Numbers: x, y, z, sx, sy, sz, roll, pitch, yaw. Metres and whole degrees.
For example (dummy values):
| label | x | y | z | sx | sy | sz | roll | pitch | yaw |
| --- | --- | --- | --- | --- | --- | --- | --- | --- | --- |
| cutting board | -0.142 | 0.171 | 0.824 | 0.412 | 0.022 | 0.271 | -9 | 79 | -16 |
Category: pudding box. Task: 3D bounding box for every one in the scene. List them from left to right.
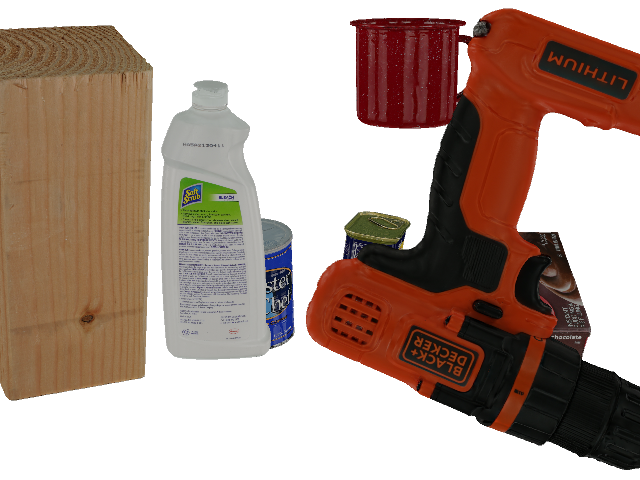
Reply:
| label | x | y | z | sx | sy | sz | roll | pitch | yaw |
| --- | --- | --- | --- | --- | --- | --- | --- | --- | --- |
| pudding box | 0.141 | 0.040 | 0.792 | 0.090 | 0.039 | 0.113 | 1 | 37 | -4 |

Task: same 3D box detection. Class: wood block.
| label | x | y | z | sx | sy | sz | roll | pitch | yaw |
| --- | --- | --- | --- | --- | --- | --- | --- | --- | --- |
| wood block | -0.159 | -0.017 | 0.651 | 0.090 | 0.206 | 0.090 | -7 | 30 | -25 |

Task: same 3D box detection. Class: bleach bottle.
| label | x | y | z | sx | sy | sz | roll | pitch | yaw |
| --- | --- | --- | --- | --- | --- | --- | --- | --- | --- |
| bleach bottle | -0.092 | -0.018 | 0.959 | 0.102 | 0.251 | 0.068 | -1 | 23 | -10 |

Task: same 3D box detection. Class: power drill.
| label | x | y | z | sx | sy | sz | roll | pitch | yaw |
| --- | --- | --- | --- | --- | --- | --- | --- | --- | --- |
| power drill | 0.106 | 0.000 | 0.503 | 0.184 | 0.188 | 0.057 | 22 | 7 | 3 |

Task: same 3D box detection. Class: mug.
| label | x | y | z | sx | sy | sz | roll | pitch | yaw |
| --- | --- | --- | --- | --- | --- | --- | --- | --- | --- |
| mug | 0.081 | -0.138 | 0.870 | 0.117 | 0.081 | 0.093 | -8 | 17 | -25 |

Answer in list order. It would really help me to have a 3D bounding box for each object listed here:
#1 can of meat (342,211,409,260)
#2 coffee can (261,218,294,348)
| label | x | y | z | sx | sy | sz | roll | pitch | yaw |
| --- | --- | --- | --- | --- | --- | --- | --- | --- | --- |
| can of meat | 0.053 | 0.023 | 1.101 | 0.057 | 0.084 | 0.102 | 11 | 16 | 11 |
| coffee can | -0.085 | 0.055 | 1.364 | 0.103 | 0.140 | 0.103 | -1 | 25 | 0 |
